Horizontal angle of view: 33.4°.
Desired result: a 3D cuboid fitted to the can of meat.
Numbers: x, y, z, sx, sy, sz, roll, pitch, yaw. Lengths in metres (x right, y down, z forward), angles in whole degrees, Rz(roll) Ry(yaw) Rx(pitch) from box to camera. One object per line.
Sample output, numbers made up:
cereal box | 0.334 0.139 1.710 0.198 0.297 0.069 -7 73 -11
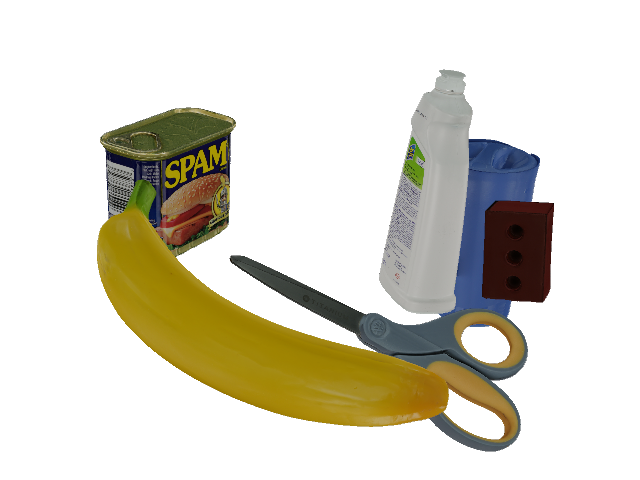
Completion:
can of meat | -0.107 -0.040 0.764 0.058 0.084 0.101 18 28 29

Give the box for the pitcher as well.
pitcher | 0.208 -0.007 1.449 0.149 0.243 0.145 5 24 3

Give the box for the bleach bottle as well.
bleach bottle | 0.122 -0.054 1.142 0.068 0.251 0.103 0 23 -22

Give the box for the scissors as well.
scissors | 0.048 0.046 0.650 0.096 0.202 0.016 -50 1 -32

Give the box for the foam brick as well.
foam brick | 0.167 0.009 0.899 0.053 0.078 0.051 4 14 18

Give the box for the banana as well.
banana | -0.038 0.035 0.480 0.198 0.069 0.037 34 -24 24
